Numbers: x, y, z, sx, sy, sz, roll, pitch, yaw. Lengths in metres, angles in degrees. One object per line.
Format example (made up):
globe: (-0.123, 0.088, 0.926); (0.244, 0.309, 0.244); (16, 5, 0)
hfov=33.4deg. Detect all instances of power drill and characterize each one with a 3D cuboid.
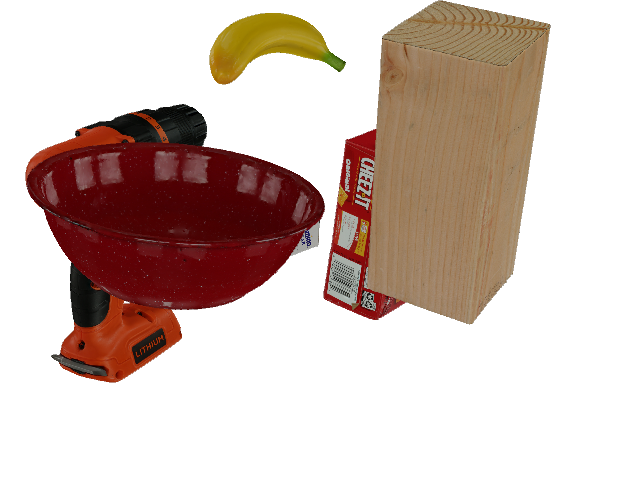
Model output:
power drill: (-0.144, -0.002, 0.806); (0.057, 0.188, 0.184); (11, 23, 27)

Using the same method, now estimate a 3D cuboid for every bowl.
bowl: (-0.081, -0.005, 0.592); (0.162, 0.055, 0.162); (7, 21, -3)

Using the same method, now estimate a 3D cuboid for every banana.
banana: (-0.048, -0.180, 0.981); (0.070, 0.037, 0.197); (42, 32, 20)

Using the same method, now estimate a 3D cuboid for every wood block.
wood block: (0.097, -0.056, 0.778); (0.091, 0.206, 0.090); (19, 36, 25)

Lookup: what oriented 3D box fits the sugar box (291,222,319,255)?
sugar box: (-0.096, -0.004, 1.075); (0.175, 0.048, 0.093); (-24, 39, -34)

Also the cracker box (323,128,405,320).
cracker box: (0.099, -0.036, 1.029); (0.072, 0.164, 0.213); (24, 30, 30)
